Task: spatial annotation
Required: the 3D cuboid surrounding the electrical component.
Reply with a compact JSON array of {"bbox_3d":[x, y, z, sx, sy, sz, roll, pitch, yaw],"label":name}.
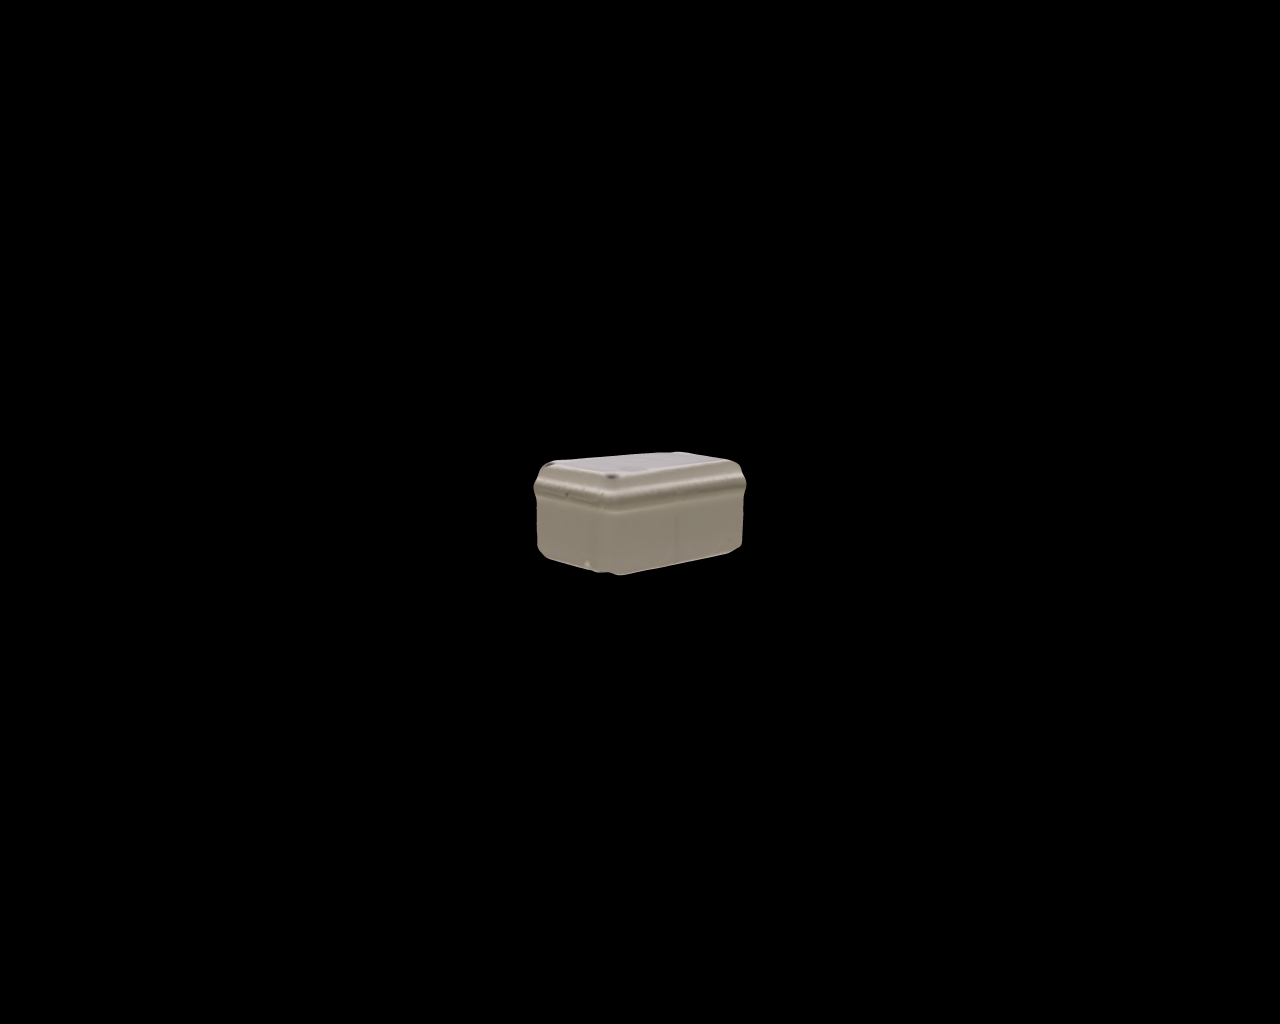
[{"bbox_3d":[0.001,-0.003,0.650,0.113,0.057,0.078,-8,13,-39],"label":"electrical component"}]
